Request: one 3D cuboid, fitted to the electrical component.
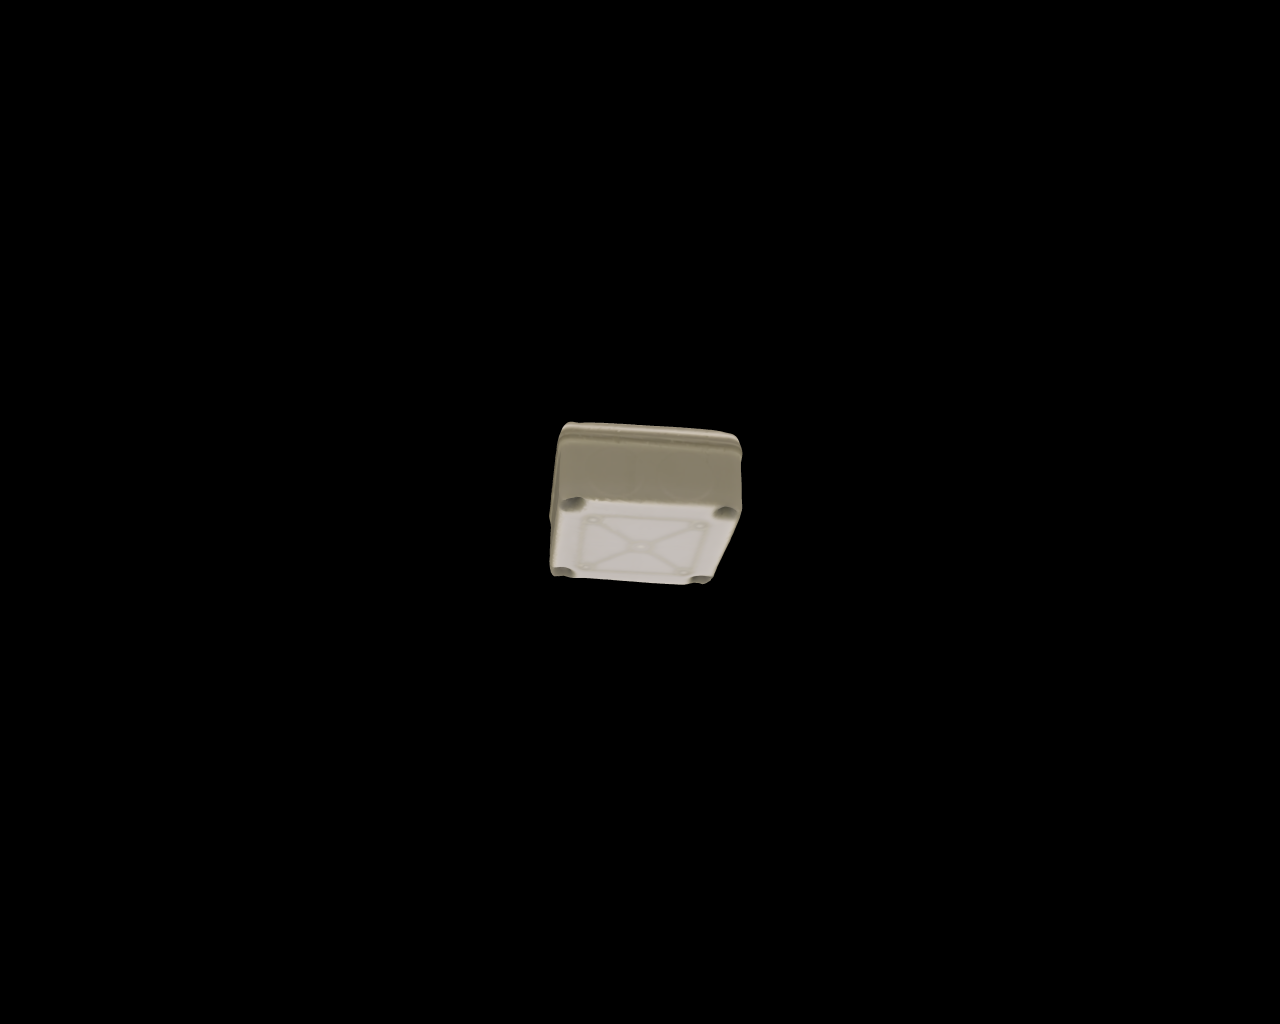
[{"bbox_3d":[0.001,-0.003,0.650,0.109,0.056,0.108,4,-29,-6],"label":"electrical component"}]
